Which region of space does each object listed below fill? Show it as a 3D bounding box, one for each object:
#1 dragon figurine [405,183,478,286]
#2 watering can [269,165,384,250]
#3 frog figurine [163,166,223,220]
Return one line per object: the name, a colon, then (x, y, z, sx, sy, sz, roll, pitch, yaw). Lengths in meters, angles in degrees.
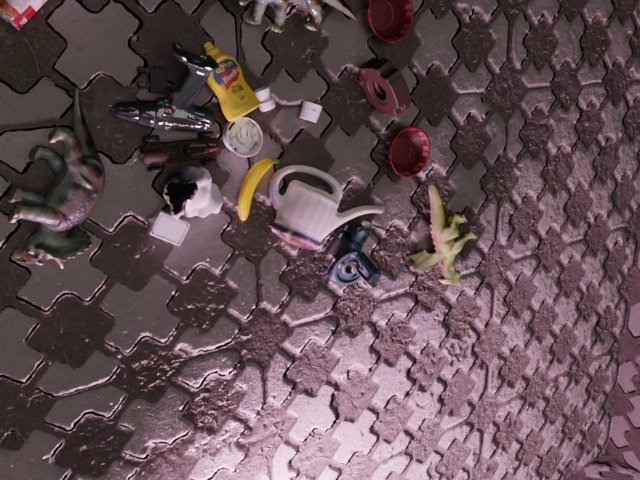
dragon figurine: (0.395, 0.014, 1.763, 0.404, 0.243, 0.124, 46, -4, -30)
watering can: (0.004, -0.074, 1.473, 0.346, 0.225, 0.104, 24, -1, -15)
frog figurine: (-0.311, -0.120, 1.303, 0.123, 0.136, 0.160, 26, 17, 19)
